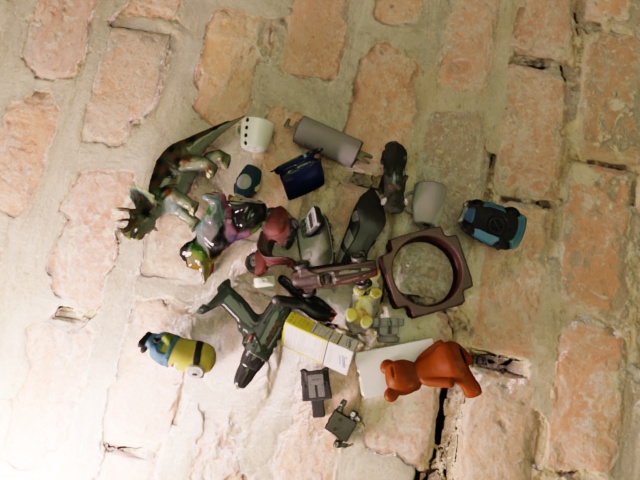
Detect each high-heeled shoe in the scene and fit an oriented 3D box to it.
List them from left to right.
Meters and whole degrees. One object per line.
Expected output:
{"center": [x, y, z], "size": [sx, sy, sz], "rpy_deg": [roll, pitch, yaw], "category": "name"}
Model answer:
{"center": [0.093, -0.007, 1.359], "size": [0.086, 0.145, 0.249], "rpy_deg": [26, 51, -11], "category": "high-heeled shoe"}

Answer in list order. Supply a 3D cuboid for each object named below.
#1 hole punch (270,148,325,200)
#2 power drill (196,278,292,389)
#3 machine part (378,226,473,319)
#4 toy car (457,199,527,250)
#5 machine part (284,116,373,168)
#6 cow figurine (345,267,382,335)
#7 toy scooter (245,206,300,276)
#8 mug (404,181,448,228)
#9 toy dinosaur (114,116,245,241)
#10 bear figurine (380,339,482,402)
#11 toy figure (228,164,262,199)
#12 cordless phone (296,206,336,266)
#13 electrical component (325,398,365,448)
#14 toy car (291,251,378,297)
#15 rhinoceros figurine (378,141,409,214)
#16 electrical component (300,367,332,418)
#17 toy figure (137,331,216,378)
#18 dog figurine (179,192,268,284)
{"center": [-0.048, -0.163, 1.346], "size": [0.142, 0.116, 0.092], "rpy_deg": [-22, 90, -5], "category": "hole punch"}
{"center": [-0.194, 0.209, 1.289], "size": [0.207, 0.086, 0.232], "rpy_deg": [37, 80, 8], "category": "power drill"}
{"center": [0.256, 0.080, 1.323], "size": [0.201, 0.087, 0.201], "rpy_deg": [-16, 80, -3], "category": "machine part"}
{"center": [0.420, -0.035, 1.339], "size": [0.162, 0.103, 0.109], "rpy_deg": [18, 82, 6], "category": "toy car"}
{"center": [0.020, -0.251, 1.378], "size": [0.243, 0.079, 0.079], "rpy_deg": [25, 80, 2], "category": "machine part"}
{"center": [0.109, 0.147, 1.311], "size": [0.068, 0.098, 0.167], "rpy_deg": [18, 61, 7], "category": "cow figurine"}
{"center": [-0.100, 0.010, 1.313], "size": [0.135, 0.075, 0.184], "rpy_deg": [18, 83, 34], "category": "toy scooter"}
{"center": [0.261, -0.087, 1.355], "size": [0.110, 0.080, 0.107], "rpy_deg": [2, 72, 26], "category": "mug"}
{"center": [-0.352, -0.161, 1.330], "size": [0.192, 0.131, 0.404], "rpy_deg": [25, 77, 1], "category": "toy dinosaur"}
{"center": [0.244, 0.308, 1.216], "size": [0.196, 0.131, 0.120], "rpy_deg": [-30, 36, 18], "category": "bear figurine"}
{"center": [-0.199, -0.115, 1.359], "size": [0.064, 0.057, 0.154], "rpy_deg": [16, 79, 40], "category": "toy figure"}
{"center": [-0.003, -0.003, 1.279], "size": [0.089, 0.184, 0.146], "rpy_deg": [-8, 80, -8], "category": "cordless phone"}
{"center": [0.057, 0.440, 1.272], "size": [0.078, 0.045, 0.102], "rpy_deg": [37, 81, 3], "category": "electrical component"}
{"center": [0.032, 0.082, 1.252], "size": [0.202, 0.053, 0.089], "rpy_deg": [-7, 111, 9], "category": "toy car"}
{"center": [0.190, -0.153, 1.350], "size": [0.073, 0.112, 0.190], "rpy_deg": [6, 72, -3], "category": "rhinoceros figurine"}
{"center": [-0.010, 0.364, 1.283], "size": [0.075, 0.047, 0.119], "rpy_deg": [-2, 78, -2], "category": "electrical component"}
{"center": [-0.336, 0.265, 1.274], "size": [0.180, 0.082, 0.089], "rpy_deg": [23, 82, 5], "category": "toy figure"}
{"center": [-0.233, -0.001, 1.289], "size": [0.192, 0.108, 0.219], "rpy_deg": [11, 101, -6], "category": "dog figurine"}
